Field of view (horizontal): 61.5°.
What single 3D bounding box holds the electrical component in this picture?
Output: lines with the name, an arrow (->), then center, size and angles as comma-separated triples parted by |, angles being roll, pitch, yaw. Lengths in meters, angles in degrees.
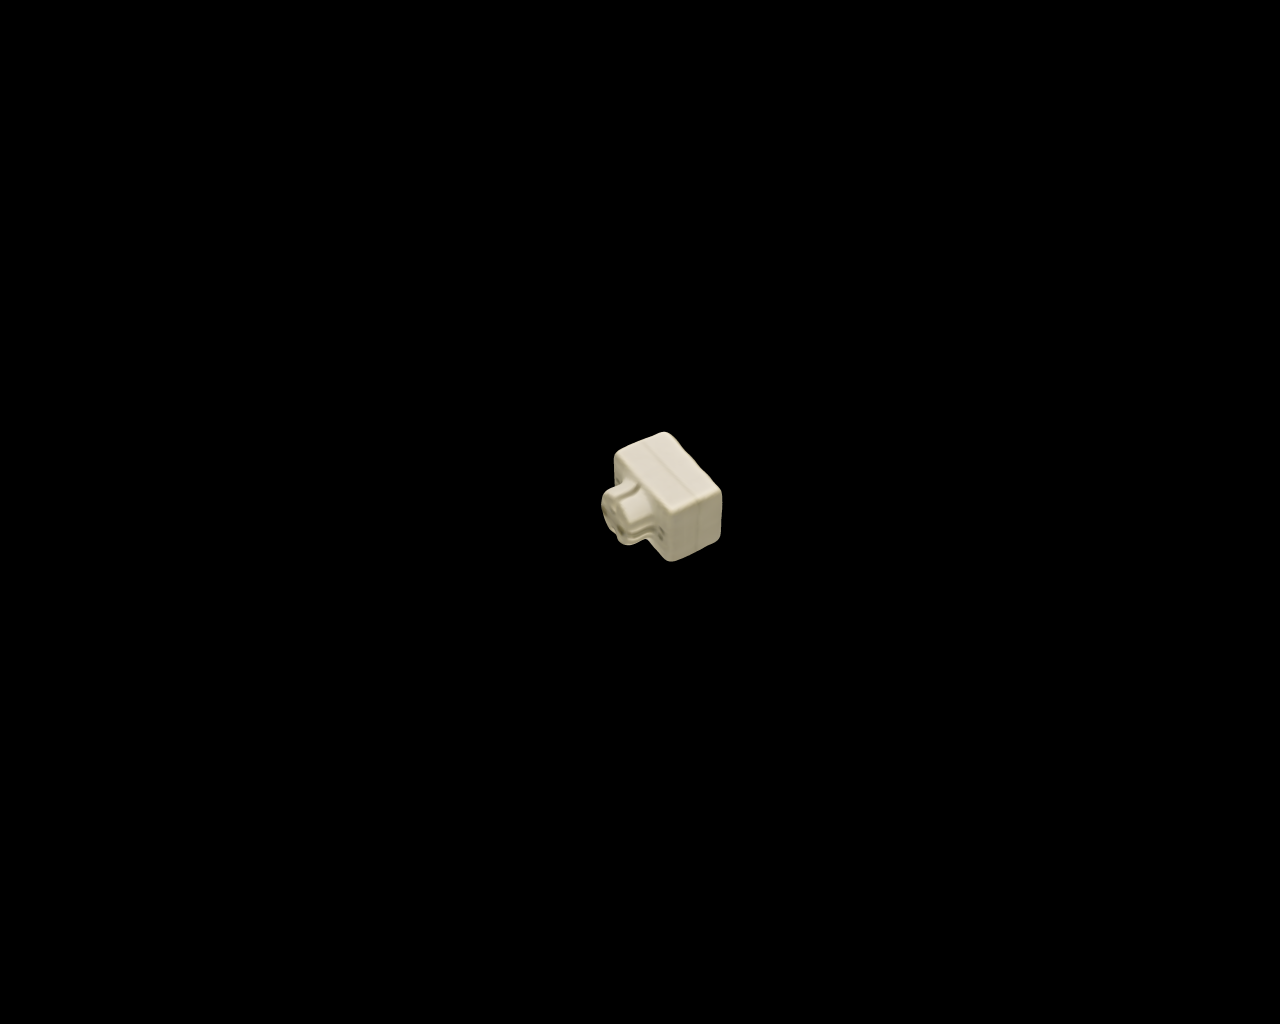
electrical component -> 0.001, -0.003, 0.650 | 0.077, 0.047, 0.066 | -24, 50, -22
